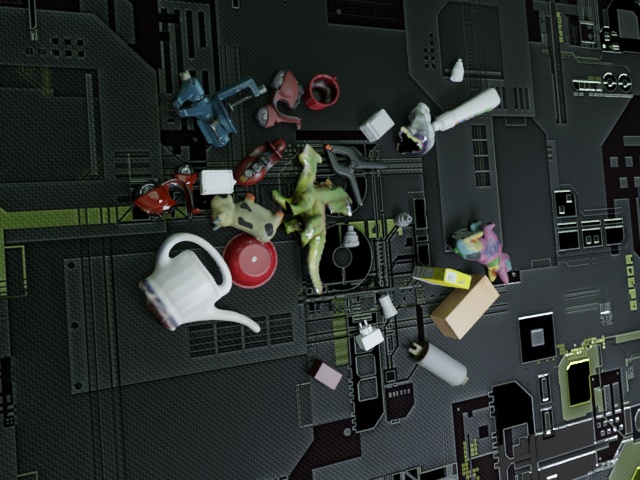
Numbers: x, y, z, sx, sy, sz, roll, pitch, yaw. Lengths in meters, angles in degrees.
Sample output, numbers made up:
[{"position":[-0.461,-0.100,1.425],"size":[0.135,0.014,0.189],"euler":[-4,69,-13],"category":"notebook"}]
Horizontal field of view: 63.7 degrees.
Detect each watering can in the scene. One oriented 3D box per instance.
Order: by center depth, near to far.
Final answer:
[{"position":[-0.320,0.152,1.340],"size":[0.226,0.104,0.345],"euler":[-35,100,-19],"category":"watering can"}]

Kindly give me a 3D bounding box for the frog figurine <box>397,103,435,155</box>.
[{"position":[0.322,-0.353,1.630],"size":[0.162,0.123,0.134],"euler":[-51,139,-25],"category":"frog figurine"}]

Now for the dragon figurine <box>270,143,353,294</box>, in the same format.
[{"position":[0.005,-0.075,1.494],"size":[0.245,0.121,0.408],"euler":[-24,98,-29],"category":"dragon figurine"}]
